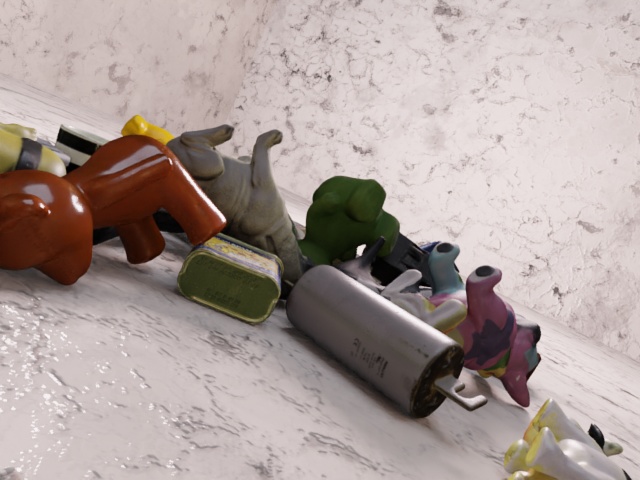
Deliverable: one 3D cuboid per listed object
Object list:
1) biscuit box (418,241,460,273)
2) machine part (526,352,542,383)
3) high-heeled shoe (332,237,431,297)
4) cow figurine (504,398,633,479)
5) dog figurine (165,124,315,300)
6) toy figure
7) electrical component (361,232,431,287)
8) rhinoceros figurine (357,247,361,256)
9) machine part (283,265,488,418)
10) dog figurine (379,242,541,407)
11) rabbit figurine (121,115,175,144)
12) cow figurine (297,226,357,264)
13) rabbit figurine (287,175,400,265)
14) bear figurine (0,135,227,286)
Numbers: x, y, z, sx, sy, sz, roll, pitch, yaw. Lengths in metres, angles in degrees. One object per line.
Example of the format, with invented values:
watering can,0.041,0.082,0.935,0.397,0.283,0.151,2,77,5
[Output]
biscuit box,0.171,0.045,0.928,0.063,0.059,0.202,62,-7,3
machine part,0.249,0.156,0.833,0.179,0.056,0.179,25,7,-3
high-heeled shoe,0.086,0.108,0.688,0.086,0.145,0.248,6,-39,51
cow figurine,0.196,0.176,0.406,0.098,0.068,0.167,33,12,22
dog figurine,-0.102,-0.020,0.611,0.172,0.190,0.121,-7,-13,-22
toy figure,-0.328,-0.076,0.492,0.180,0.082,0.089,27,19,-51
electrical component,0.120,0.052,0.792,0.134,0.058,0.114,37,-29,11
rhinoceros figurine,0.082,0.059,0.921,0.191,0.073,0.112,28,6,29
machine part,0.047,0.091,0.516,0.244,0.079,0.079,31,9,40
dog figurine,0.174,0.126,0.635,0.109,0.191,0.219,29,-27,58
rabbit figurine,-0.297,-0.120,0.954,0.162,0.122,0.173,32,17,-21
cow figurine,0.012,0.016,0.844,0.127,0.085,0.195,12,28,15
rabbit figurine,-0.001,-0.002,0.708,0.159,0.170,0.121,23,-22,29
bear figurine,-0.184,-0.013,0.440,0.131,0.120,0.196,63,25,-19
